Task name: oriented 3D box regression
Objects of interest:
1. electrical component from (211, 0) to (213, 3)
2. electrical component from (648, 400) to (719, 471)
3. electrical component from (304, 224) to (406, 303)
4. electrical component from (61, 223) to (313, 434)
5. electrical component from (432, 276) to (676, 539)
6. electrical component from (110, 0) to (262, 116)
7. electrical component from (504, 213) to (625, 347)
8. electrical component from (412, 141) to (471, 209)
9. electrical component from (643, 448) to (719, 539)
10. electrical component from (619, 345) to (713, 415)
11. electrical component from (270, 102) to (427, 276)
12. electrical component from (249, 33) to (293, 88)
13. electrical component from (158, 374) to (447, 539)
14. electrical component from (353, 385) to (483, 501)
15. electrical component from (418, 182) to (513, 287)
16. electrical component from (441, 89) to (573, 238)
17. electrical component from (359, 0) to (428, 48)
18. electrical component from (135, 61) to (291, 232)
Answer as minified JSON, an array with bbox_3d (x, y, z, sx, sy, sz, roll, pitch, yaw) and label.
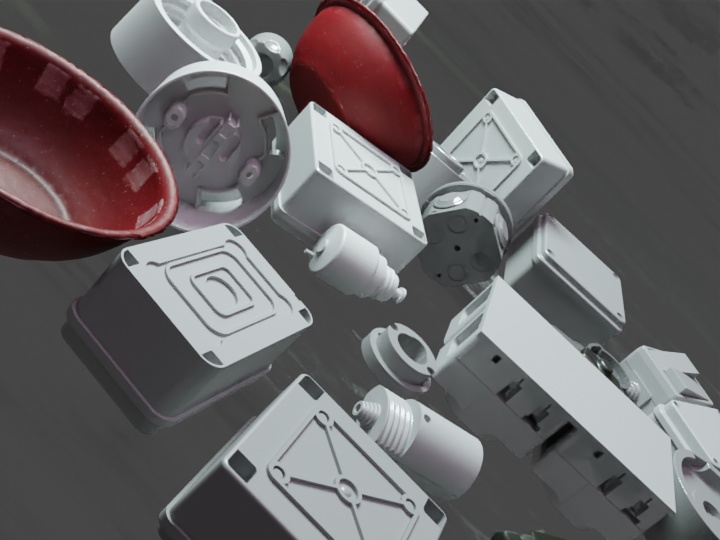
[{"bbox_3d":[-0.136,-0.211,0.877,0.046,0.040,0.040,58,26,14],"label":"electrical component"},{"bbox_3d":[0.293,0.163,0.944,0.113,0.057,0.078,16,37,-48],"label":"electrical component"},{"bbox_3d":[0.000,0.000,0.757,0.078,0.040,0.040,33,27,-27],"label":"electrical component"},{"bbox_3d":[-0.087,0.028,0.554,0.078,0.057,0.113,49,24,8],"label":"electrical component"},{"bbox_3d":[0.142,0.105,0.791,0.186,0.060,0.105,43,24,-5],"label":"electrical component"},{"bbox_3d":[-0.123,-0.166,0.798,0.108,0.060,0.108,36,26,-20],"label":"electrical component"},{"bbox_3d":[0.194,0.014,1.022,0.109,0.056,0.108,41,24,-9],"label":"electrical component"},{"bbox_3d":[0.059,-0.081,0.980,0.099,0.064,0.099,40,11,-9],"label":"electrical component"},{"bbox_3d":[0.255,0.199,0.823,0.108,0.060,0.108,36,26,-20],"label":"electrical component"},{"bbox_3d":[0.275,0.110,0.994,0.096,0.061,0.061,16,37,-47],"label":"electrical component"},{"bbox_3d":[-0.011,-0.057,0.810,0.109,0.056,0.108,33,27,-26],"label":"electrical component"},{"bbox_3d":[-0.078,-0.181,0.915,0.043,0.043,0.062,41,23,-9],"label":"electrical component"},{"bbox_3d":[-0.023,0.120,0.511,0.108,0.056,0.109,45,24,0],"label":"electrical component"},{"bbox_3d":[0.029,0.100,0.640,0.081,0.043,0.043,34,26,-24],"label":"electrical component"},{"bbox_3d":[0.084,-0.028,0.890,0.080,0.080,0.051,42,29,-8],"label":"electrical component"},{"bbox_3d":[0.134,-0.099,1.044,0.056,0.108,0.108,16,37,-43],"label":"electrical component"},{"bbox_3d":[0.005,-0.218,1.026,0.056,0.109,0.108,44,24,-9],"label":"electrical component"},{"bbox_3d":[-0.092,-0.079,0.671,0.099,0.099,0.064,37,19,-18],"label":"electrical component"}]
